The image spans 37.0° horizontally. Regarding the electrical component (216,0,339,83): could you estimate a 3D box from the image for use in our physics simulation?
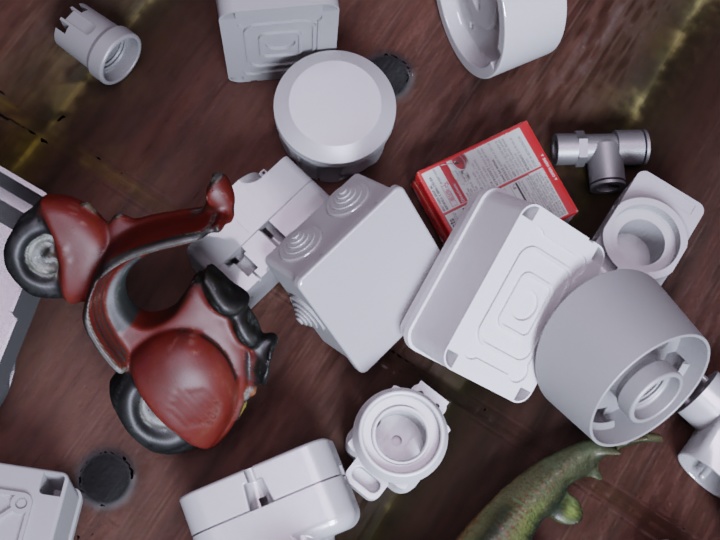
[{"bbox_3d":[-0.055,-0.174,0.708,0.078,0.113,0.057,-6,78,-5],"label":"electrical component"}]

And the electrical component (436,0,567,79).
[{"bbox_3d":[0.099,-0.189,0.725,0.060,0.108,0.108,-18,76,-14],"label":"electrical component"}]

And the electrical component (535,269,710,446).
[{"bbox_3d":[0.160,0.056,0.653,0.099,0.099,0.064,-30,50,-10],"label":"electrical component"}]

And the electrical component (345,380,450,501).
[{"bbox_3d":[0.024,0.104,0.664,0.058,0.057,0.078,38,76,8],"label":"electrical component"}]

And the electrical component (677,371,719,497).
[{"bbox_3d":[0.230,0.091,0.684,0.079,0.044,0.077,43,77,9],"label":"electrical component"}]

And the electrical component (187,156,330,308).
[{"bbox_3d":[-0.065,-0.025,0.699,0.056,0.050,0.089,43,76,8],"label":"electrical component"}]

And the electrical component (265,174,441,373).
[{"bbox_3d":[0.000,0.000,0.674,0.100,0.099,0.048,-44,38,-13],"label":"electrical component"}]

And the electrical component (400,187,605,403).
[{"bbox_3d":[0.086,0.014,0.665,0.078,0.057,0.113,29,90,-31],"label":"electrical component"}]

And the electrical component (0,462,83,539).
[{"bbox_3d":[-0.229,0.168,0.624,0.109,0.056,0.108,9,62,0],"label":"electrical component"}]

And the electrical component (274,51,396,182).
[{"bbox_3d":[-0.017,-0.102,0.722,0.080,0.051,0.080,1,75,-3],"label":"electrical component"}]

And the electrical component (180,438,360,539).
[{"bbox_3d":[-0.051,0.146,0.644,0.095,0.053,0.059,-23,77,2],"label":"electrical component"}]

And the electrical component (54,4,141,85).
[{"bbox_3d":[-0.180,-0.155,0.735,0.046,0.040,0.040,36,76,13],"label":"electrical component"}]

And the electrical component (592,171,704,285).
[{"bbox_3d":[0.179,-0.013,0.704,0.050,0.055,0.089,33,76,6],"label":"electrical component"}]
